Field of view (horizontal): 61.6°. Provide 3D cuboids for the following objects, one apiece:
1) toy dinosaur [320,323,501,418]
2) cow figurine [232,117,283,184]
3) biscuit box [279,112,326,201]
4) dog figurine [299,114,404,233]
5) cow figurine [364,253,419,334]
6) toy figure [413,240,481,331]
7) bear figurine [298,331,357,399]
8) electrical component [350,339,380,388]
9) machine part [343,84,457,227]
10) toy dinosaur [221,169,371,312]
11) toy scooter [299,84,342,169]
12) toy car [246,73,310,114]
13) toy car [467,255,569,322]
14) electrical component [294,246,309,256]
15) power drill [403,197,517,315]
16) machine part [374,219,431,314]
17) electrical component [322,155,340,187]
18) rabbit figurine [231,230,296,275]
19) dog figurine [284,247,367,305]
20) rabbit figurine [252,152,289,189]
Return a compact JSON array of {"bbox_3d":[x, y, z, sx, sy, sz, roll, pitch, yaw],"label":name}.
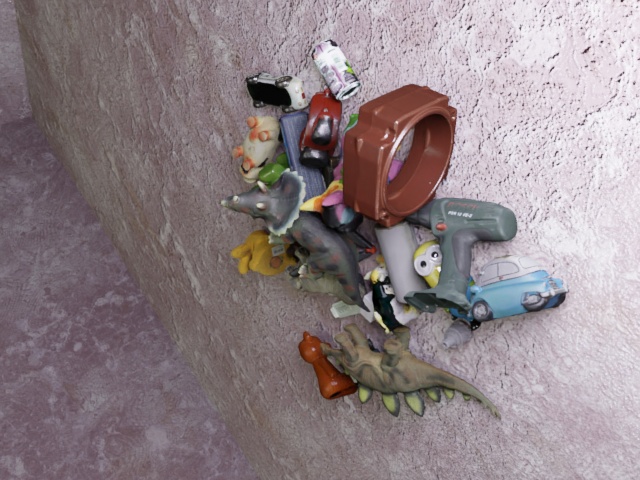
[{"bbox_3d":[0.179,0.302,1.242,0.472,0.105,0.198,3,113,42],"label":"toy dinosaur"},{"bbox_3d":[-0.144,-0.216,1.309,0.085,0.127,0.194,49,132,17],"label":"cow figurine"},{"bbox_3d":[-0.037,-0.177,1.183,0.059,0.063,0.202,-145,41,-77],"label":"biscuit box"},{"bbox_3d":[0.054,-0.122,0.991,0.109,0.219,0.191,-3,113,52],"label":"dog figurine"},{"bbox_3d":[0.142,0.114,1.166,0.068,0.098,0.167,-2,114,62],"label":"cow figurine"},{"bbox_3d":[0.245,0.082,1.010,0.180,0.082,0.089,50,172,6],"label":"toy figure"},{"bbox_3d":[0.022,0.350,1.534,0.120,0.132,0.196,107,144,-48],"label":"bear figurine"},{"bbox_3d":[0.119,0.323,1.402,0.115,0.058,0.134,59,148,0],"label":"electrical component"},{"bbox_3d":[0.133,-0.136,0.880,0.087,0.201,0.201,31,137,36],"label":"machine part"},{"bbox_3d":[-0.001,0.004,1.089,0.404,0.131,0.192,39,165,-10],"label":"toy dinosaur"},{"bbox_3d":[0.003,-0.231,1.076,0.184,0.075,0.135,120,158,-74],"label":"toy scooter"},{"bbox_3d":[-0.101,-0.330,1.199,0.202,0.056,0.073,24,139,46],"label":"toy car"},{"bbox_3d":[0.316,0.076,0.889,0.162,0.109,0.103,-29,71,50],"label":"toy car"},{"bbox_3d":[-0.042,0.030,1.431,0.063,0.021,0.093,11,124,51],"label":"electrical component"},{"bbox_3d":[0.212,0.021,0.922,0.232,0.207,0.086,0,147,47],"label":"power drill"},{"bbox_3d":[0.168,0.038,1.089,0.079,0.079,0.243,5,119,54],"label":"machine part"},{"bbox_3d":[0.034,-0.140,1.173,0.078,0.045,0.102,-114,19,-55],"label":"electrical component"},{"bbox_3d":[-0.164,0.034,1.512,0.173,0.162,0.121,47,163,53],"label":"rabbit figurine"},{"bbox_3d":[0.015,0.112,1.323,0.191,0.121,0.172,47,148,18],"label":"dog figurine"},{"bbox_3d":[-0.096,-0.118,1.306,0.170,0.121,0.159,-24,116,44],"label":"rabbit figurine"}]
